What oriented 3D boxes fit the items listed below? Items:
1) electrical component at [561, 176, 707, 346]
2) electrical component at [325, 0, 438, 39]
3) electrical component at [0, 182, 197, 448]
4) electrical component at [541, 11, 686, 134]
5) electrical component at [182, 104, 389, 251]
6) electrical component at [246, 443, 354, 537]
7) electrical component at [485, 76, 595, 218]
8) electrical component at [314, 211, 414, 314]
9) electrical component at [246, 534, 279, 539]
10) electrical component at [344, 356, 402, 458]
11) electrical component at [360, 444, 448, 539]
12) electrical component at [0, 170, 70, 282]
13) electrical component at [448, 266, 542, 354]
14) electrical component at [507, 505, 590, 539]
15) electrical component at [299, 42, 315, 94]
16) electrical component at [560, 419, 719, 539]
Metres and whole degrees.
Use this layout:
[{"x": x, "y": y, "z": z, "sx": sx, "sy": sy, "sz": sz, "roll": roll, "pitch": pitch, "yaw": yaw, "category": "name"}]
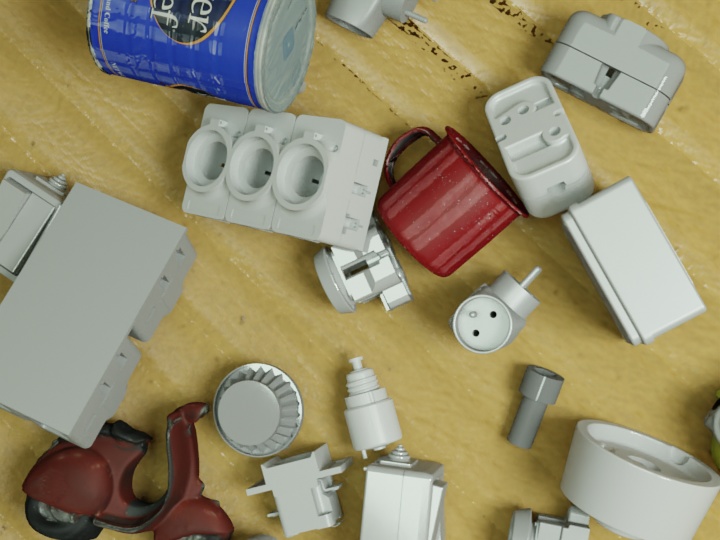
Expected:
[{"x": 0.195, "y": -0.004, "z": 0.778, "sx": 0.056, "sy": 0.109, "sz": 0.108, "roll": -29, "pitch": 82, "yaw": 8, "category": "electrical component"}, {"x": 0.023, "y": -0.222, "z": 0.857, "sx": 0.079, "sy": 0.044, "sz": 0.077, "roll": 27, "pitch": 95, "yaw": 13, "category": "electrical component"}, {"x": -0.224, "y": 0.037, "z": 0.872, "sx": 0.105, "sy": 0.060, "sz": 0.186, "roll": 22, "pitch": 71, "yaw": 13, "category": "electrical component"}, {"x": 0.193, "y": -0.152, "z": 0.810, "sx": 0.095, "sy": 0.054, "sz": 0.059, "roll": 30, "pitch": 95, "yaw": 13, "category": "electrical component"}, {"x": -0.064, "y": -0.074, "z": 0.835, "sx": 0.150, "sy": 0.062, "sz": 0.089, "roll": 13, "pitch": 90, "yaw": 38, "category": "electrical component"}, {"x": -0.044, "y": 0.178, "z": 0.865, "sx": 0.081, "sy": 0.042, "sz": 0.063, "roll": -17, "pitch": 88, "yaw": 13, "category": "electrical component"}, {"x": 0.136, "y": -0.089, "z": 0.805, "sx": 0.054, "sy": 0.059, "sz": 0.095, "roll": -23, "pitch": 49, "yaw": 12, "category": "electrical component"}, {"x": 0.000, "y": 0.000, "z": 0.851, "sx": 0.057, "sy": 0.058, "sz": 0.078, "roll": -25, "pitch": 83, "yaw": 9, "category": "electrical component"}, {"x": -0.078, "y": 0.232, "z": 0.860, "sx": 0.043, "sy": 0.062, "sz": 0.043, "roll": 0, "pitch": 88, "yaw": 13, "category": "electrical component"}, {"x": 0.006, "y": 0.108, "z": 0.855, "sx": 0.040, "sy": 0.040, "sz": 0.078, "roll": -16, "pitch": 85, "yaw": 13, "category": "electrical component"}, {"x": 0.036, "y": 0.184, "z": 0.834, "sx": 0.061, "sy": 0.062, "sz": 0.096, "roll": 5, "pitch": 90, "yaw": 13, "category": "electrical component"}, {"x": -0.281, "y": -0.041, "z": 0.917, "sx": 0.062, "sy": 0.061, "sz": 0.096, "roll": 32, "pitch": 96, "yaw": 12, "category": "electrical component"}, {"x": 0.109, "y": 0.027, "z": 0.813, "sx": 0.044, "sy": 0.077, "sz": 0.079, "roll": 44, "pitch": 98, "yaw": 11, "category": "electrical component"}, {"x": 0.141, "y": 0.208, "z": 0.818, "sx": 0.055, "sy": 0.048, "sz": 0.066, "roll": 10, "pitch": 91, "yaw": 6, "category": "electrical component"}, {"x": -0.091, "y": -0.179, "z": 0.878, "sx": 0.089, "sy": 0.056, "sz": 0.050, "roll": 12, "pitch": 91, "yaw": 14, "category": "electrical component"}, {"x": 0.197, "y": 0.158, "z": 0.776, "sx": 0.108, "sy": 0.108, "sz": 0.060, "roll": 21, "pitch": 100, "yaw": 13, "category": "electrical component"}]
